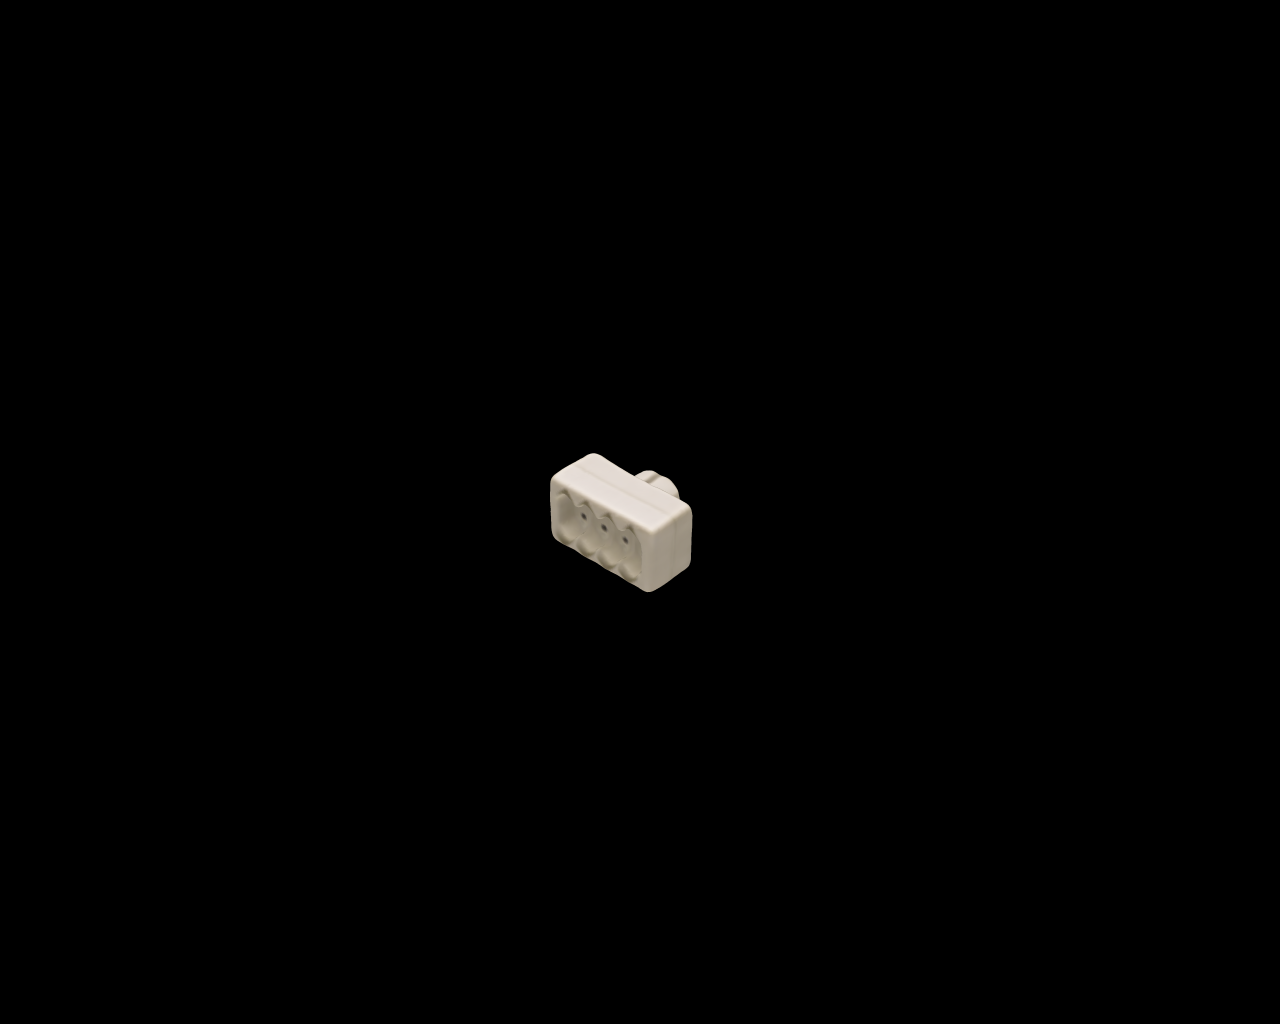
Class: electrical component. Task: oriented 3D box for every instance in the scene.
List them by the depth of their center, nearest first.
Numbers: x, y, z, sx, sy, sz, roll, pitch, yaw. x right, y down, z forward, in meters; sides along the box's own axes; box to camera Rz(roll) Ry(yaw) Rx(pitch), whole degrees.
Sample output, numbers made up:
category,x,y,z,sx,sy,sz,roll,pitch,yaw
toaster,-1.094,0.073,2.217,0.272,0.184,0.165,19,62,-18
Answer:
category,x,y,z,sx,sy,sz,roll,pitch,yaw
electrical component,0.001,-0.003,0.650,0.083,0.047,0.076,30,46,33
